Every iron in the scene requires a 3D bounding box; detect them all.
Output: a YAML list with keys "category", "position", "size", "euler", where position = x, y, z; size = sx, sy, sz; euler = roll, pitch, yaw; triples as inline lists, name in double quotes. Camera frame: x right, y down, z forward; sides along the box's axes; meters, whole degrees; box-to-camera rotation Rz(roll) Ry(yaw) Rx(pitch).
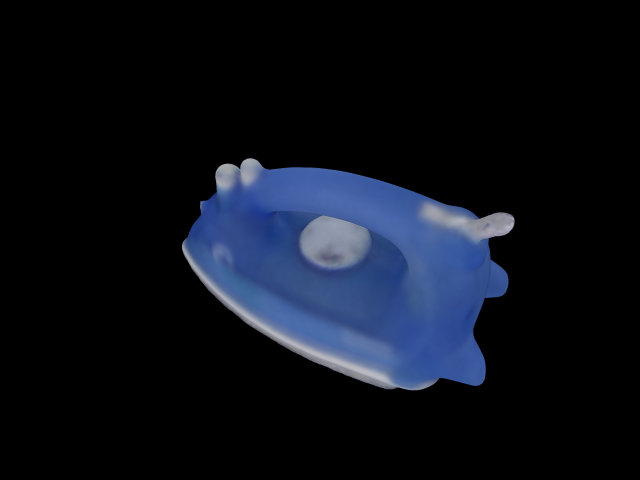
- category: "iron"
  position: [0.004, 0.001, 0.400]
  size: [0.257, 0.141, 0.119]
  euler: [17, 51, 14]
